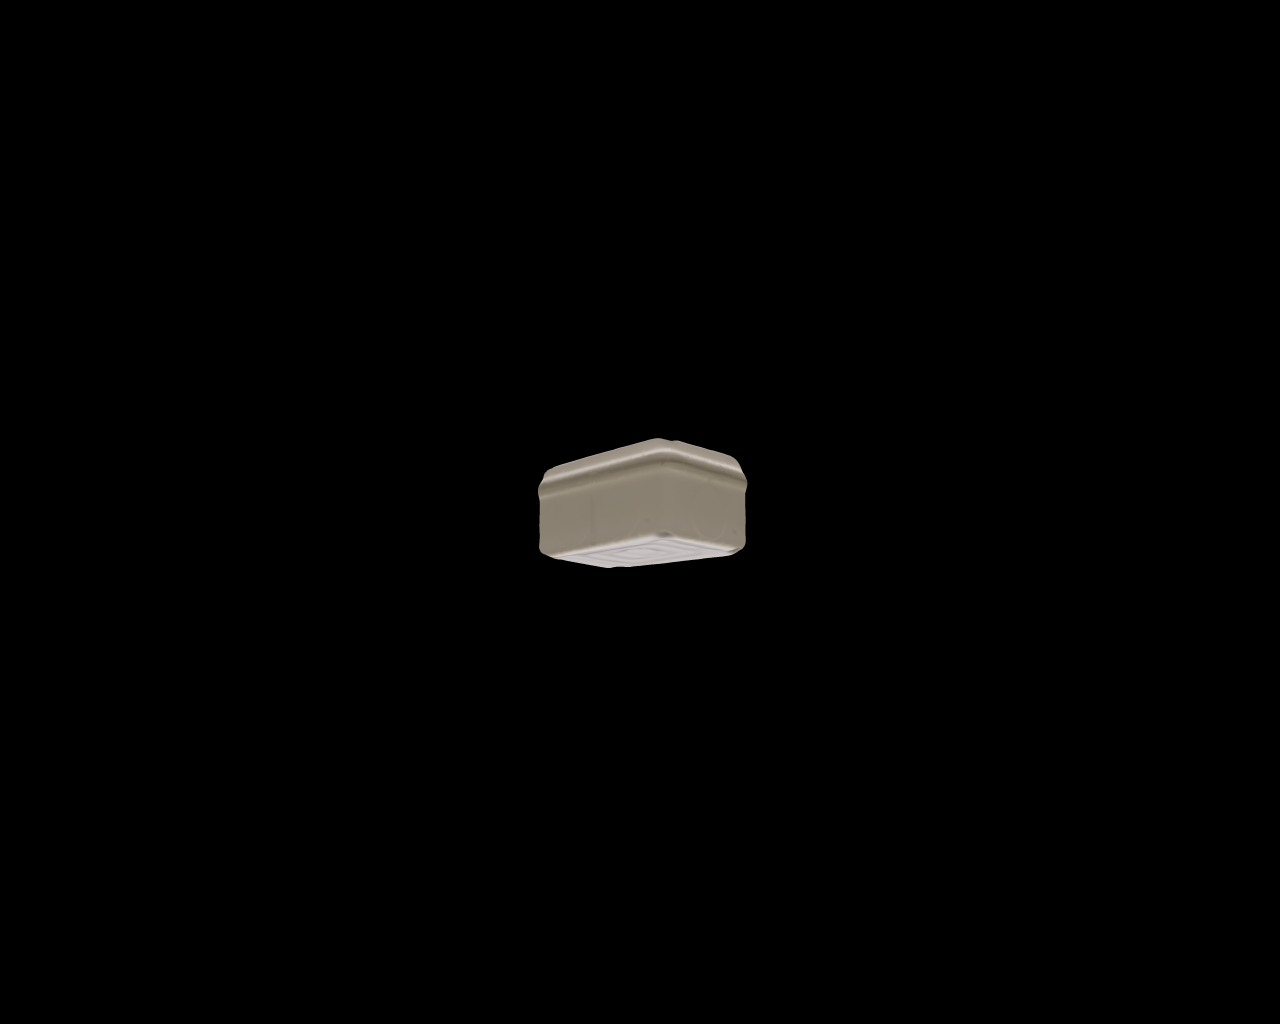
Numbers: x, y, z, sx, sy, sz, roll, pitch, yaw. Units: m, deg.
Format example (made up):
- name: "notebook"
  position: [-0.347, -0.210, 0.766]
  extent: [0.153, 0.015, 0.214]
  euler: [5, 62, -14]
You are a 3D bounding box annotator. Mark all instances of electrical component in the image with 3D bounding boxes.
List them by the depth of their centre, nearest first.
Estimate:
- name: "electrical component"
  position: [0.001, -0.003, 0.650]
  extent: [0.113, 0.057, 0.078]
  euler: [-11, -16, 42]
